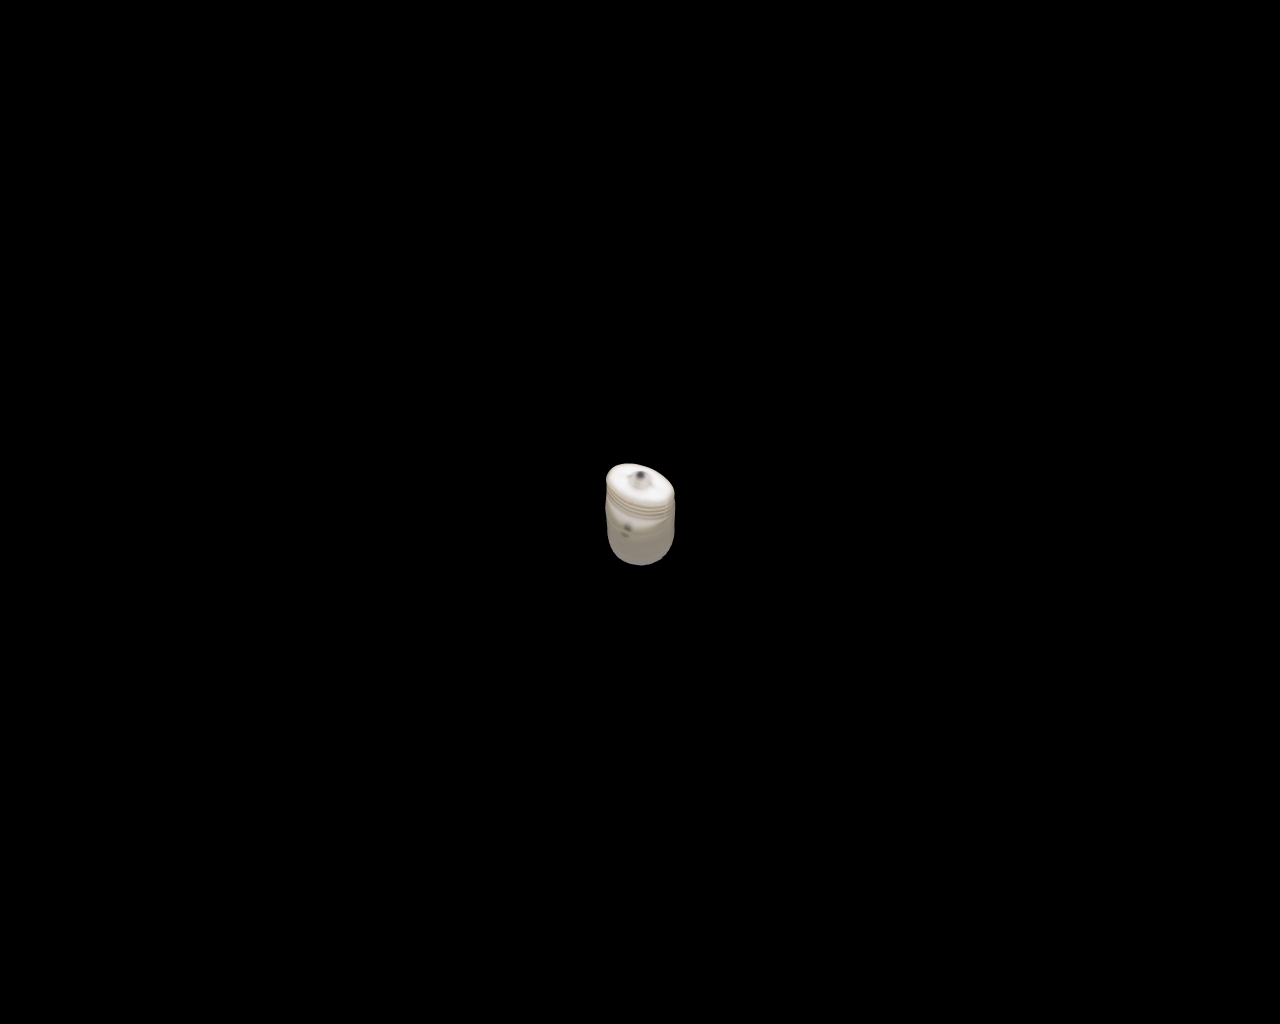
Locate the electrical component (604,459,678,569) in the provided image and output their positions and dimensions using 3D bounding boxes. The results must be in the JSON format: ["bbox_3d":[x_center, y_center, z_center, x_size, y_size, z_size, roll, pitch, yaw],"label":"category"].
[{"bbox_3d":[0.001,-0.003,0.650,0.043,0.043,0.080,0,-30,0],"label":"electrical component"}]
